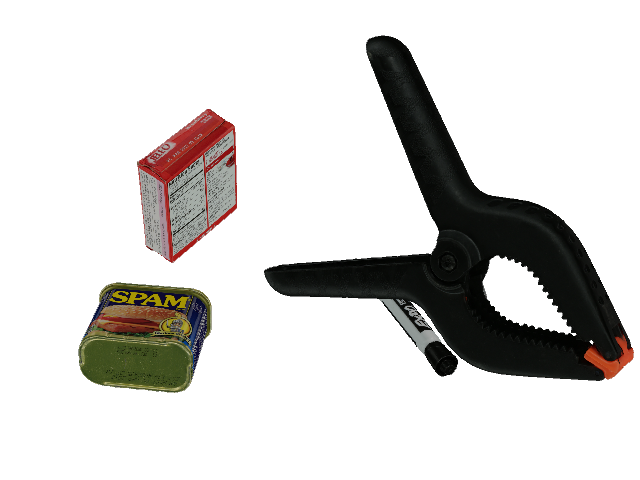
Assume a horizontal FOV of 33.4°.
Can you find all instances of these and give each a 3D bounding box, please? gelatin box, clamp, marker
[{"bbox_3d":[-0.094,-0.039,0.761,0.030,0.089,0.073,31,54,22],"label":"gelatin box"},{"bbox_3d":[0.074,-0.002,0.566,0.210,0.165,0.036,29,25,25],"label":"clamp"},{"bbox_3d":[0.073,0.067,0.825,0.020,0.020,0.121,0,27,-22],"label":"marker"}]

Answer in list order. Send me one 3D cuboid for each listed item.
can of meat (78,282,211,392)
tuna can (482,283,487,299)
[{"bbox_3d":[-0.151,0.084,0.922,0.102,0.057,0.084,5,29,3],"label":"can of meat"},{"bbox_3d":[0.156,0.065,1.177,0.033,0.086,0.086,-14,2,-7],"label":"tuna can"}]
